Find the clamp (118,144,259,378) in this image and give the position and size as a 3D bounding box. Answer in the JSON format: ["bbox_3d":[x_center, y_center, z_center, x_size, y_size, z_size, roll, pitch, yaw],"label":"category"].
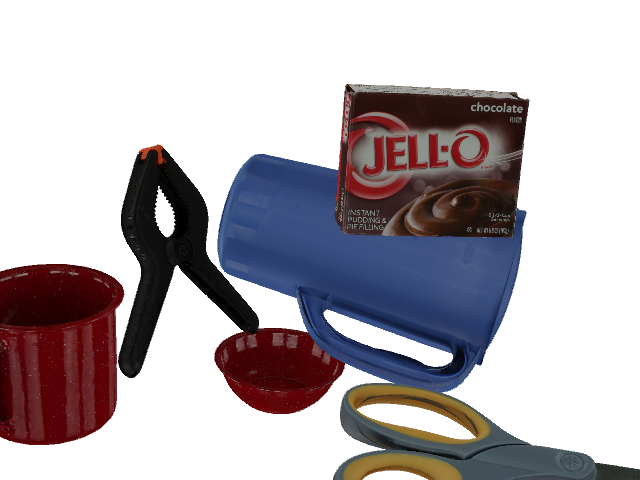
[{"bbox_3d":[-0.132,0.014,1.018,0.036,0.210,0.164,-7,0,44],"label":"clamp"}]

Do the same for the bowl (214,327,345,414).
[{"bbox_3d":[-0.052,0.168,1.325,0.162,0.055,0.162,4,22,-2],"label":"bowl"}]

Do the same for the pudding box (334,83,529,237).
[{"bbox_3d":[0.068,-0.050,0.669,0.113,0.090,0.039,1,19,-8],"label":"pudding box"}]

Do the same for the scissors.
[{"bbox_3d":[0.093,0.107,0.450,0.202,0.016,0.096,16,33,24],"label":"scissors"}]

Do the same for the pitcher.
[{"bbox_3d":[0.039,0.017,0.888,0.243,0.145,0.149,16,18,9],"label":"pitcher"}]

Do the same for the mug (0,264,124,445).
[{"bbox_3d":[-0.170,0.073,0.633,0.093,0.081,0.117,12,23,22],"label":"mug"}]
